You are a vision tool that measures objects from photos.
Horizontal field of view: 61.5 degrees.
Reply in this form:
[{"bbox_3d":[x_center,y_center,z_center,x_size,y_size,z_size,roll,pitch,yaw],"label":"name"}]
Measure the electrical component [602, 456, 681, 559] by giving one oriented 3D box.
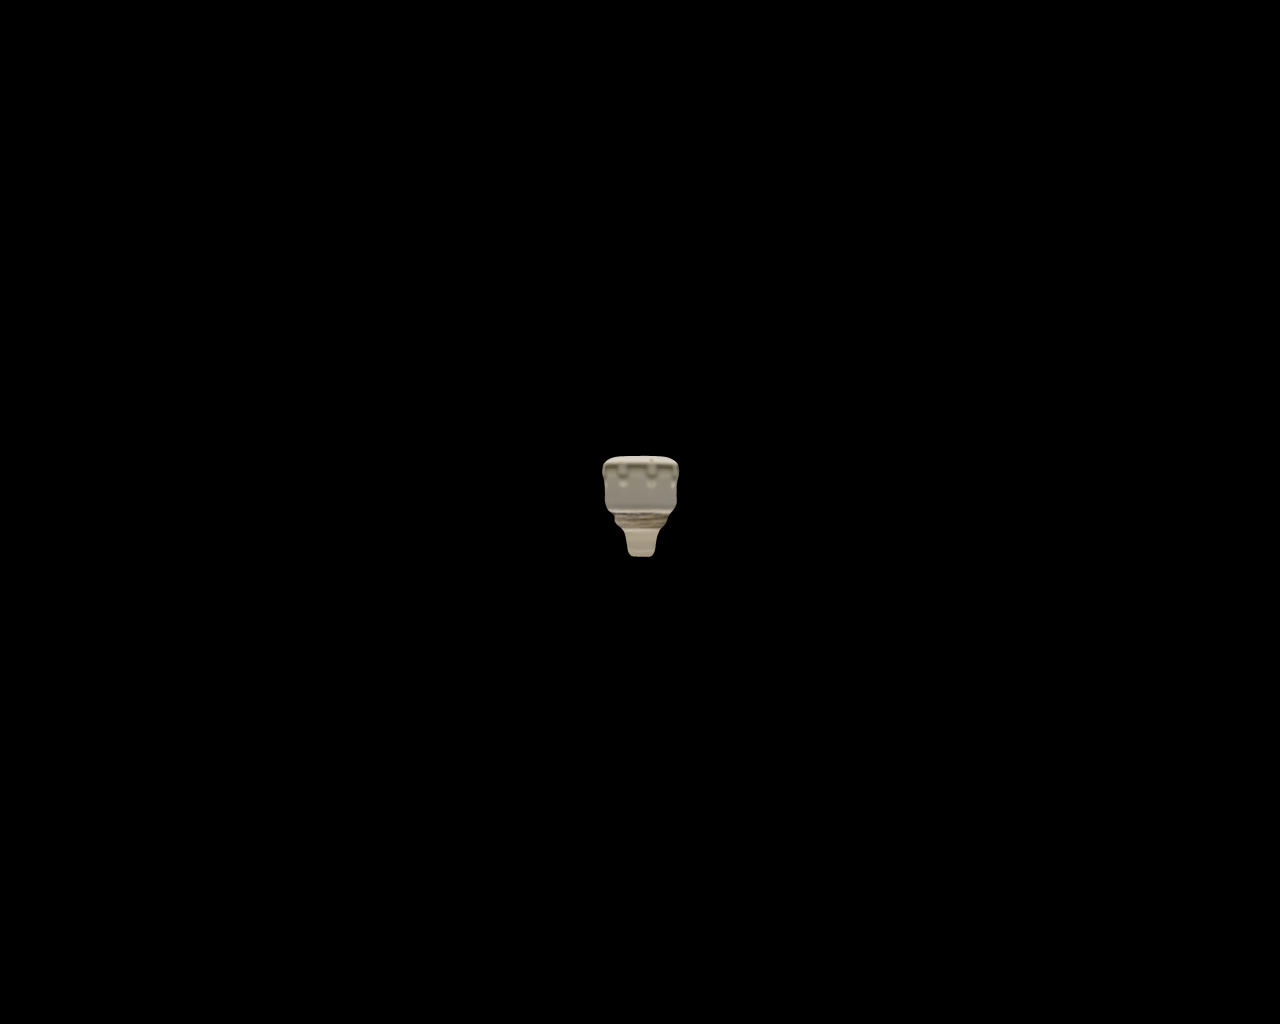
[{"bbox_3d":[0.001,-0.003,0.650,0.048,0.062,0.048,0,0,0],"label":"electrical component"}]
